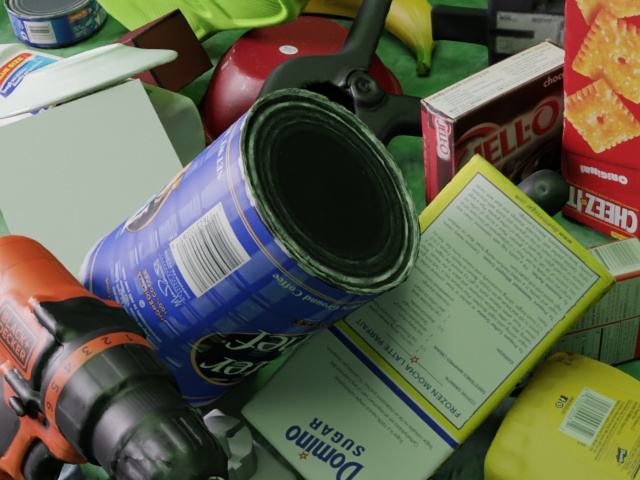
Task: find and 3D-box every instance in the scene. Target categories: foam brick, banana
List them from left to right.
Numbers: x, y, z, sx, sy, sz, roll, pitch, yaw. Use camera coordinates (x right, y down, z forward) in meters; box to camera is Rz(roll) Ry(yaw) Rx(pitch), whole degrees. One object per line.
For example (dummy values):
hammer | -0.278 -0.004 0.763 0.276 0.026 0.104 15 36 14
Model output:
foam brick | -0.131 -0.135 0.817 0.052 0.051 0.078 -41 20 -31
banana | 0.027 -0.195 0.891 0.198 0.037 0.069 26 50 32

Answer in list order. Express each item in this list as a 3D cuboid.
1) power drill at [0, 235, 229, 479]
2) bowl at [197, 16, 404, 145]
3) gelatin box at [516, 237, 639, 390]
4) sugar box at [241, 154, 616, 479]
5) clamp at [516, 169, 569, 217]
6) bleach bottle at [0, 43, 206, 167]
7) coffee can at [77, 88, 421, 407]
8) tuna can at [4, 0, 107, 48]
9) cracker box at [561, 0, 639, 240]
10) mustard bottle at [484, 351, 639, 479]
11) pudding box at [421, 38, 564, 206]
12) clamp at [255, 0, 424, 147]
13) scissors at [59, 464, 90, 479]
power drill | -0.128 0.115 0.479 0.057 0.188 0.185 12 20 -47
bowl | -0.018 -0.122 0.806 0.162 0.055 0.162 -5 42 4
gelatin box | 0.137 0.042 0.591 0.089 0.073 0.030 -13 42 -5
sugar box | 0.054 0.054 0.535 0.093 0.048 0.176 44 95 15
clamp | 0.067 0.022 0.598 0.171 0.120 0.039 -31 66 -18
bleach bottle | -0.208 -0.095 0.801 0.251 0.068 0.102 22 50 32
coffee can | -0.037 0.008 0.509 0.141 0.102 0.102 -35 25 39
tuna can | -0.233 -0.206 0.945 0.086 0.034 0.086 -4 42 4
cracker box | 0.220 -0.127 0.657 0.072 0.214 0.164 29 53 35
mustard bottle | 0.181 0.124 0.505 0.192 0.058 0.096 21 44 28
pudding box | 0.120 -0.070 0.701 0.113 0.090 0.039 -30 46 -23
clamp | 0.035 -0.092 0.734 0.209 0.036 0.164 -37 78 -29
scissors | -0.160 0.132 0.579 0.096 0.016 0.202 -26 45 -17
